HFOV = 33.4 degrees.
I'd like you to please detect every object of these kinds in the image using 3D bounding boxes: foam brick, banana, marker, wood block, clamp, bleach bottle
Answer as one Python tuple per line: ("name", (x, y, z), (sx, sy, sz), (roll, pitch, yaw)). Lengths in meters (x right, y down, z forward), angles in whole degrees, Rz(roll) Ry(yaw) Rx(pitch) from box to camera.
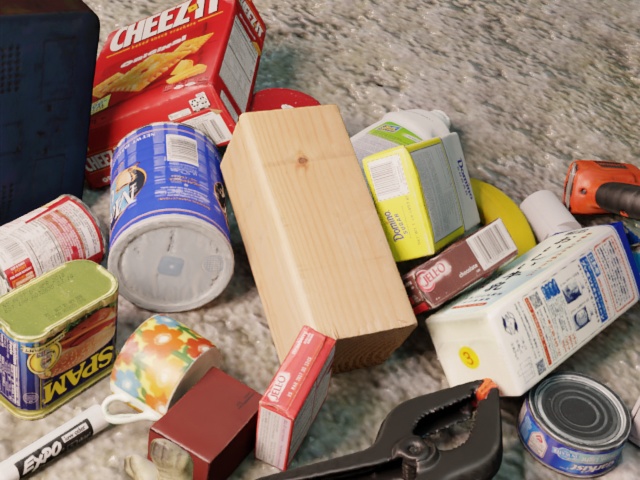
("foam brick", (-0.081, 0.141, 0.773), (0.053, 0.051, 0.078), (28, 41, 18))
("banana", (0.172, 0.001, 1.018), (0.069, 0.037, 0.197), (9, 39, -2))
("marker", (-0.202, 0.153, 0.755), (0.020, 0.020, 0.120), (35, 44, 27))
("wood block", (-0.005, 0.001, 0.877), (0.090, 0.090, 0.206), (-9, 65, -22))
("clamp", (0.058, 0.163, 0.769), (0.165, 0.036, 0.209), (17, 38, 30))
("bleach bottle", (0.070, -0.071, 1.064), (0.103, 0.068, 0.250), (29, 39, 20))

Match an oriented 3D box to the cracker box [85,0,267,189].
("cracker box", (-0.149, -0.158, 1.053), (0.164, 0.072, 0.213), (-17, 36, 18))

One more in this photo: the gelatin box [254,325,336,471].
("gelatin box", (-0.019, 0.116, 0.777), (0.030, 0.089, 0.073), (23, 55, 11))

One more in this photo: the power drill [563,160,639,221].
("power drill", (0.345, -0.035, 1.027), (0.184, 0.057, 0.188), (1, 11, -33))

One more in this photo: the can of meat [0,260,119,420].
("can of meat", (-0.199, 0.072, 0.804), (0.057, 0.084, 0.101), (32, 43, 25))

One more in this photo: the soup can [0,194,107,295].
("soup can", (-0.236, 0.013, 0.880), (0.069, 0.068, 0.102), (33, 44, 25))

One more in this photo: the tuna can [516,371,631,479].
("tuna can", (0.202, 0.146, 0.850), (0.086, 0.034, 0.086), (7, 39, -6))

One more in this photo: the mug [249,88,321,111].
("mug", (-0.039, -0.089, 1.042), (0.093, 0.081, 0.117), (9, 38, -3))

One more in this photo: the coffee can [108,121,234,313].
("coffee can", (-0.130, -0.021, 0.920), (0.102, 0.103, 0.140), (2, 39, -12))

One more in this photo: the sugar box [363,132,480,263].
("sugar box", (0.094, -0.042, 0.948), (0.048, 0.093, 0.176), (-14, 3, 20))

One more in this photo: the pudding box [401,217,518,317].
("pudding box", (0.102, 0.032, 0.912), (0.113, 0.090, 0.039), (-27, 85, -32))
